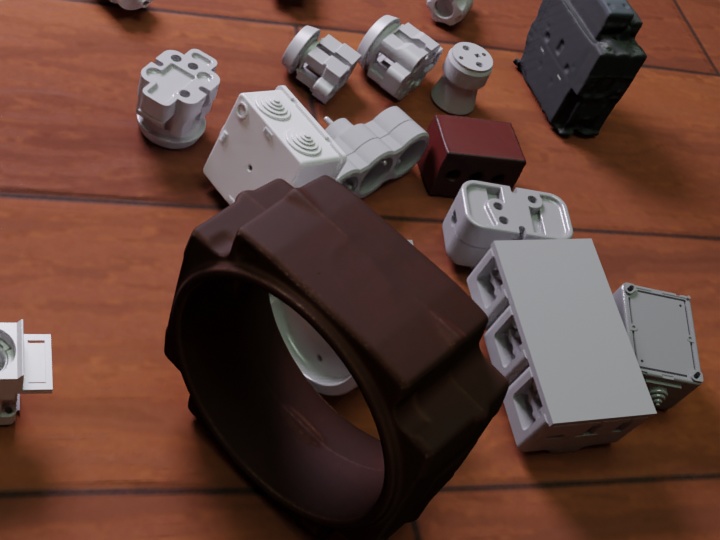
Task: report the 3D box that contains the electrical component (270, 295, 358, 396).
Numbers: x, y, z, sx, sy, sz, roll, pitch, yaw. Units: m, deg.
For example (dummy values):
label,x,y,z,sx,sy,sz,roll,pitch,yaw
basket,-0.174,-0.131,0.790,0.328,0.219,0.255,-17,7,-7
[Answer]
label,x,y,z,sx,sy,sz,roll,pitch,yaw
electrical component,-0.012,0.028,0.763,0.060,0.108,0.108,-21,61,-42

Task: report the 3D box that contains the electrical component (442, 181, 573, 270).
label,x,y,z,sx,sy,sz,roll,pitch,yaw
electrical component,0.120,-0.031,0.896,0.095,0.059,0.053,8,48,-15

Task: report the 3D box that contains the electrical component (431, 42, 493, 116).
label,x,y,z,sx,sy,sz,roll,pitch,yaw
electrical component,0.097,-0.182,1.021,0.045,0.055,0.045,11,48,-13

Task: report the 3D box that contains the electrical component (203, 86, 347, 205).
label,x,y,z,sx,sy,sz,roll,pitch,yaw
electrical component,-0.070,-0.082,0.840,0.048,0.099,0.099,-15,57,-46

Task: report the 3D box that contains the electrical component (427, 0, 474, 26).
label,x,y,z,sx,sy,sz,roll,pitch,yaw
electrical component,0.098,-0.285,1.120,0.043,0.043,0.062,30,45,5

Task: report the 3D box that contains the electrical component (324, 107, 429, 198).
label,x,y,z,sx,sy,sz,roll,pitch,yaw
electrical component,-0.012,-0.103,0.911,0.074,0.052,0.138,44,50,18

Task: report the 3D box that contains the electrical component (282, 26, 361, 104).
label,x,y,z,sx,sy,sz,roll,pitch,yaw
electrical component,-0.038,-0.190,0.983,0.055,0.048,0.066,36,47,1

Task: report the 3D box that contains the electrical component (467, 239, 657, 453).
label,x,y,z,sx,sy,sz,roll,pitch,yaw
electrical component,0.147,0.056,0.815,0.089,0.061,0.150,-2,60,-22

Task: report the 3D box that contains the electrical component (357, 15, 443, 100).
label,x,y,z,sx,sy,sz,roll,pitch,yaw
electrical component,0.034,-0.202,1.014,0.057,0.058,0.078,39,48,9

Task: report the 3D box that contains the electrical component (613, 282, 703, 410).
label,x,y,z,sx,sy,sz,roll,pitch,yaw
electrical component,0.227,0.069,0.856,0.062,0.061,0.096,11,55,-13

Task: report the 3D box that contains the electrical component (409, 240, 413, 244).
label,x,y,z,sx,sy,sz,roll,pitch,yaw
electrical component,0.000,0.000,0.835,0.081,0.042,0.063,1,54,-20

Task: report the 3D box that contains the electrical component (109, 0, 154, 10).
label,x,y,z,sx,sy,sz,roll,pitch,yaw
electrical component,-0.219,-0.266,0.977,0.043,0.043,0.081,-31,67,-38

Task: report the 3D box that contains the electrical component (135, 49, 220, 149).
label,x,y,z,sx,sy,sz,roll,pitch,yaw
electrical component,-0.152,-0.137,0.883,0.058,0.057,0.078,31,47,6

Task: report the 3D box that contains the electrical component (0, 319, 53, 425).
label,x,y,z,sx,sy,sz,roll,pitch,yaw
electrical component,-0.235,0.065,0.669,0.081,0.063,0.042,2,52,-20
